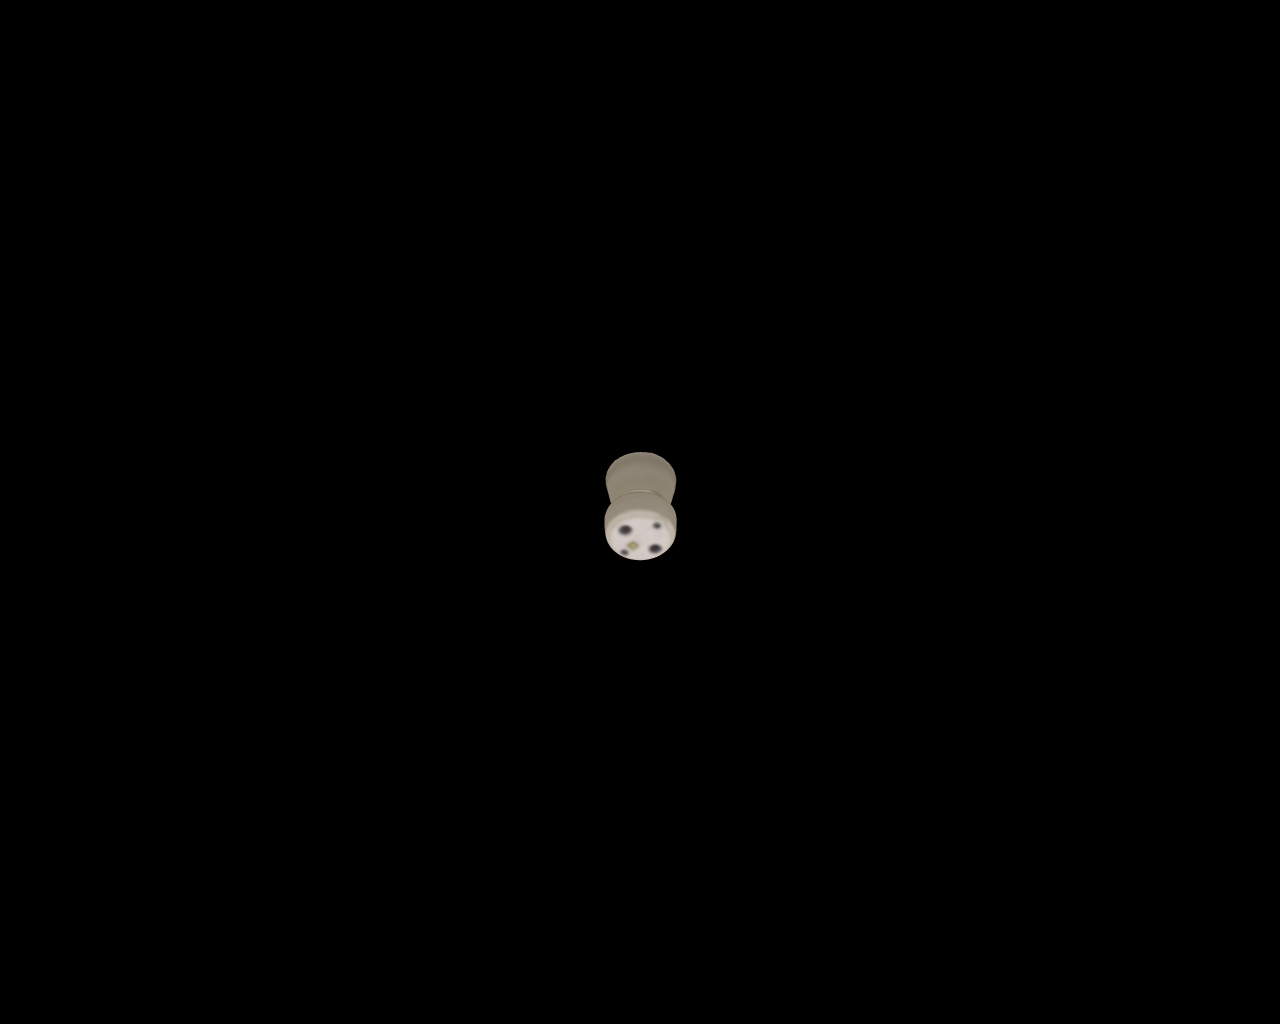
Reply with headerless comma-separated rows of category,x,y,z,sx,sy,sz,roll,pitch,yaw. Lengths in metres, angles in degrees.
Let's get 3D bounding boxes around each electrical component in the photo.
electrical component,0.001,-0.003,0.650,0.045,0.044,0.055,0,44,0
